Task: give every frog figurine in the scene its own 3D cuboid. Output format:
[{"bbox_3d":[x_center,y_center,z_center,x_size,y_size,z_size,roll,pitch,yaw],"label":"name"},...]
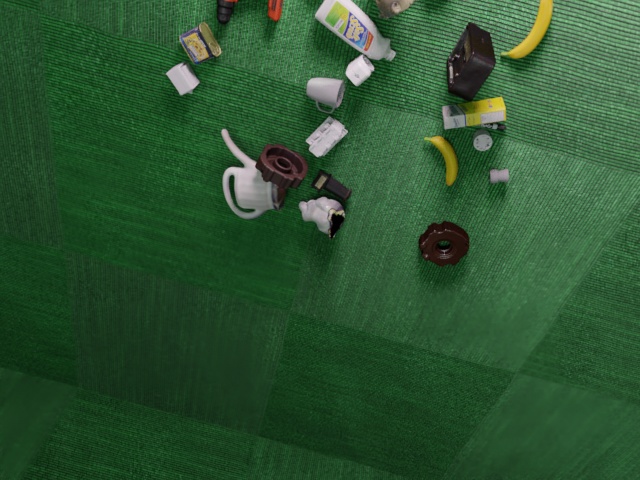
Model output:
[{"bbox_3d":[0.006,-0.093,1.840,0.161,0.124,0.134,27,147,38],"label":"frog figurine"}]

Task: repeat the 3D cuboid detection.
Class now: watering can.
[{"bbox_3d":[-0.232,-0.215,1.777,0.224,0.106,0.339,4,125,7],"label":"watering can"}]
